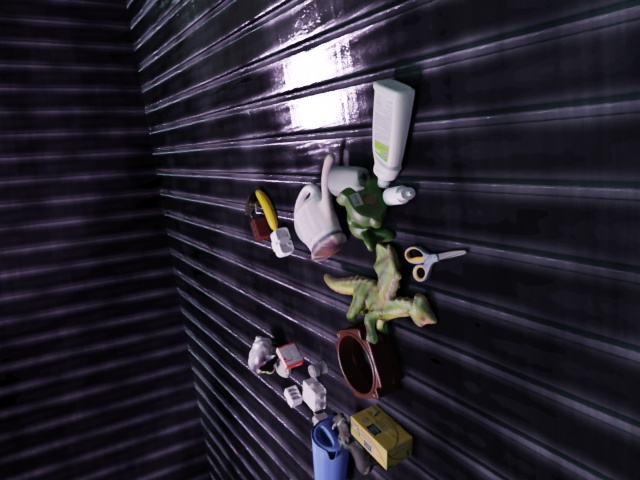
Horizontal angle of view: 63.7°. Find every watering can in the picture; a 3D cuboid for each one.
[{"bbox_3d":[0.005,-0.076,1.517,0.228,0.104,0.340,64,148,21],"label":"watering can"}]

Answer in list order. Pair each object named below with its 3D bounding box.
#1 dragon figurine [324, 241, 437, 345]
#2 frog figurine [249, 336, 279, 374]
[{"bbox_3d":[0.149,0.117,1.377,0.417,0.122,0.239,42,118,44],"label":"dragon figurine"},{"bbox_3d":[-0.236,0.439,2.025,0.162,0.123,0.134,52,156,42],"label":"frog figurine"}]
